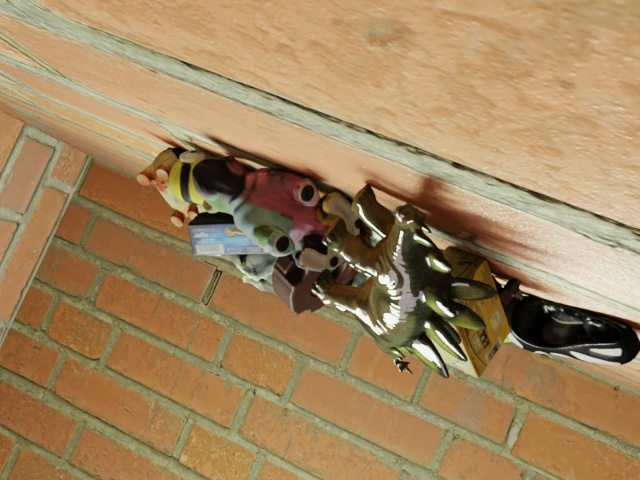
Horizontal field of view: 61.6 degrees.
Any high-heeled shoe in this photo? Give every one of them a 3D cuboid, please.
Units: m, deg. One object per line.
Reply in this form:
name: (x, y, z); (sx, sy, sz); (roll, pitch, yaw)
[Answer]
high-heeled shoe: (0.342, 0.125, 0.810); (0.249, 0.086, 0.145); (17, 170, 32)

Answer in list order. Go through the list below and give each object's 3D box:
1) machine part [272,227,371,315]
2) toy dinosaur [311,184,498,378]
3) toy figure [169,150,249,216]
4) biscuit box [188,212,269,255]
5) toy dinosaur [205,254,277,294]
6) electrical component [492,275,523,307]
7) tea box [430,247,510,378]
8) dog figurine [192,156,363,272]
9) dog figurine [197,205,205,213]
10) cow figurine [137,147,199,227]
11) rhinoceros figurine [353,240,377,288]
machine part: (0.005, 0.042, 0.847); (0.056, 0.179, 0.179); (47, -172, 28)
toy dinosaur: (0.093, 0.077, 0.648); (0.199, 0.105, 0.471); (37, 163, 15)
toy figure: (-0.156, -0.083, 0.851); (0.180, 0.089, 0.082); (25, 169, 14)
biscuit box: (-0.111, -0.015, 0.880); (0.203, 0.059, 0.063); (-1, -155, 12)
toy dinosaur: (-0.100, 0.063, 1.187); (0.192, 0.131, 0.404); (29, 170, 43)
electrical component: (0.262, 0.071, 0.815); (0.078, 0.045, 0.102); (51, 175, 4)
tea box: (0.202, 0.104, 0.762); (0.068, 0.098, 0.169); (19, 147, 47)
dog figurine: (-0.072, -0.048, 0.743); (0.219, 0.108, 0.191); (26, -179, 43)
dog figurine: (-0.105, -0.056, 0.938); (0.191, 0.121, 0.172); (6, 160, 31)
cow figurine: (-0.232, -0.088, 1.002); (0.086, 0.127, 0.194); (-12, 128, 34)
rhinoceros figurine: (0.081, 0.041, 0.970); (0.190, 0.073, 0.112); (32, 134, -4)
